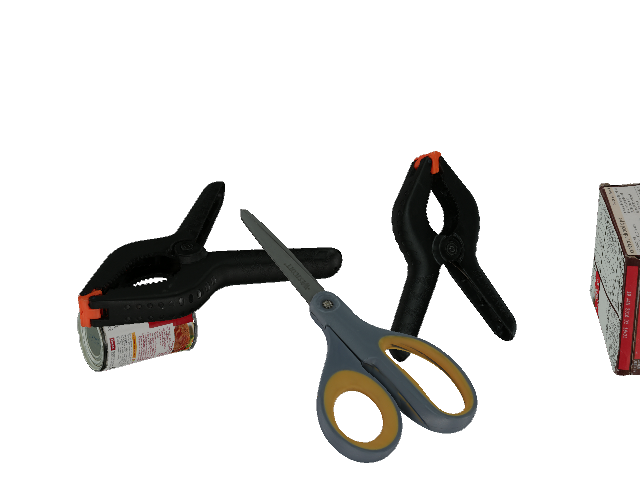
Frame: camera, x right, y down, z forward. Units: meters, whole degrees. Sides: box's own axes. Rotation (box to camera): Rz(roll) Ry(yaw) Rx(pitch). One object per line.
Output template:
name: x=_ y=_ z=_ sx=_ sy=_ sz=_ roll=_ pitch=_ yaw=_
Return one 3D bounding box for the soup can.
soup can: x=-0.184 y=0.089 z=1.073 sx=0.102 sy=0.068 sz=0.069 roll=-12 pitch=6 yaw=-33

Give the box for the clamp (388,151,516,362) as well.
clamp: x=0.092 y=0.016 z=0.876 sx=0.120 sy=0.171 sz=0.039 roll=-17 pitch=-1 yaw=-32

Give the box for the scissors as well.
scissors: x=-0.003 y=0.055 z=0.616 sx=0.202 sy=0.016 sz=0.096 roll=33 pitch=53 yaw=25

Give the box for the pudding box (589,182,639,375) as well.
pudding box: x=0.208 y=0.023 z=0.712 sx=0.039 sy=0.090 sz=0.113 roll=0 pitch=28 yaw=4

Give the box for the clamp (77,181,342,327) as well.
clamp: x=-0.111 y=0.014 z=0.876 sx=0.209 sy=0.036 sz=0.165 roll=-21 pitch=38 yaw=-31
